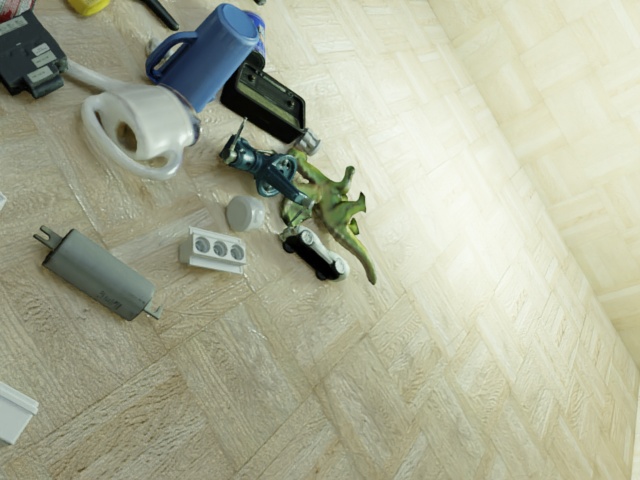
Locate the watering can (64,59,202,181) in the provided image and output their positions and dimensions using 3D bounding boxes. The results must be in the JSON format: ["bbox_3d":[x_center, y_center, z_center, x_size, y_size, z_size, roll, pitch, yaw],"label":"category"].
[{"bbox_3d":[-0.379,-0.268,1.028,0.349,0.102,0.227,52,39,5],"label":"watering can"}]

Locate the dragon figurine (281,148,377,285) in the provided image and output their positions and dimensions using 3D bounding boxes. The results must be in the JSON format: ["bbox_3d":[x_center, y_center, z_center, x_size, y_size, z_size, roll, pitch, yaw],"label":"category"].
[{"bbox_3d":[0.004,-0.067,1.336,0.243,0.120,0.416,-6,69,-30],"label":"dragon figurine"}]
